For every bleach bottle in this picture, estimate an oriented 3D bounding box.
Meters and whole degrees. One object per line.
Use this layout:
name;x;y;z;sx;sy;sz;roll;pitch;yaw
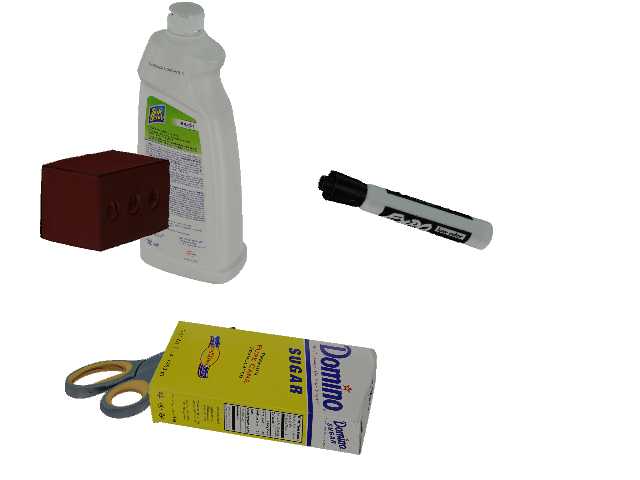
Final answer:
bleach bottle;-0.113;-0.086;0.951;0.103;0.251;0.068;14;34;14

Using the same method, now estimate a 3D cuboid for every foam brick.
foam brick;-0.147;-0.029;0.734;0.051;0.053;0.078;13;19;27

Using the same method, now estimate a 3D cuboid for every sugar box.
sugar box;-0.045;0.120;0.888;0.176;0.048;0.093;5;35;8

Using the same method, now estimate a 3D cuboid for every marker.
marker;0.054;-0.019;0.668;0.121;0.020;0.020;17;-7;-23

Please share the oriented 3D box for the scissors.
scissors;-0.154;0.132;1.075;0.201;0.016;0.096;-12;31;-29
